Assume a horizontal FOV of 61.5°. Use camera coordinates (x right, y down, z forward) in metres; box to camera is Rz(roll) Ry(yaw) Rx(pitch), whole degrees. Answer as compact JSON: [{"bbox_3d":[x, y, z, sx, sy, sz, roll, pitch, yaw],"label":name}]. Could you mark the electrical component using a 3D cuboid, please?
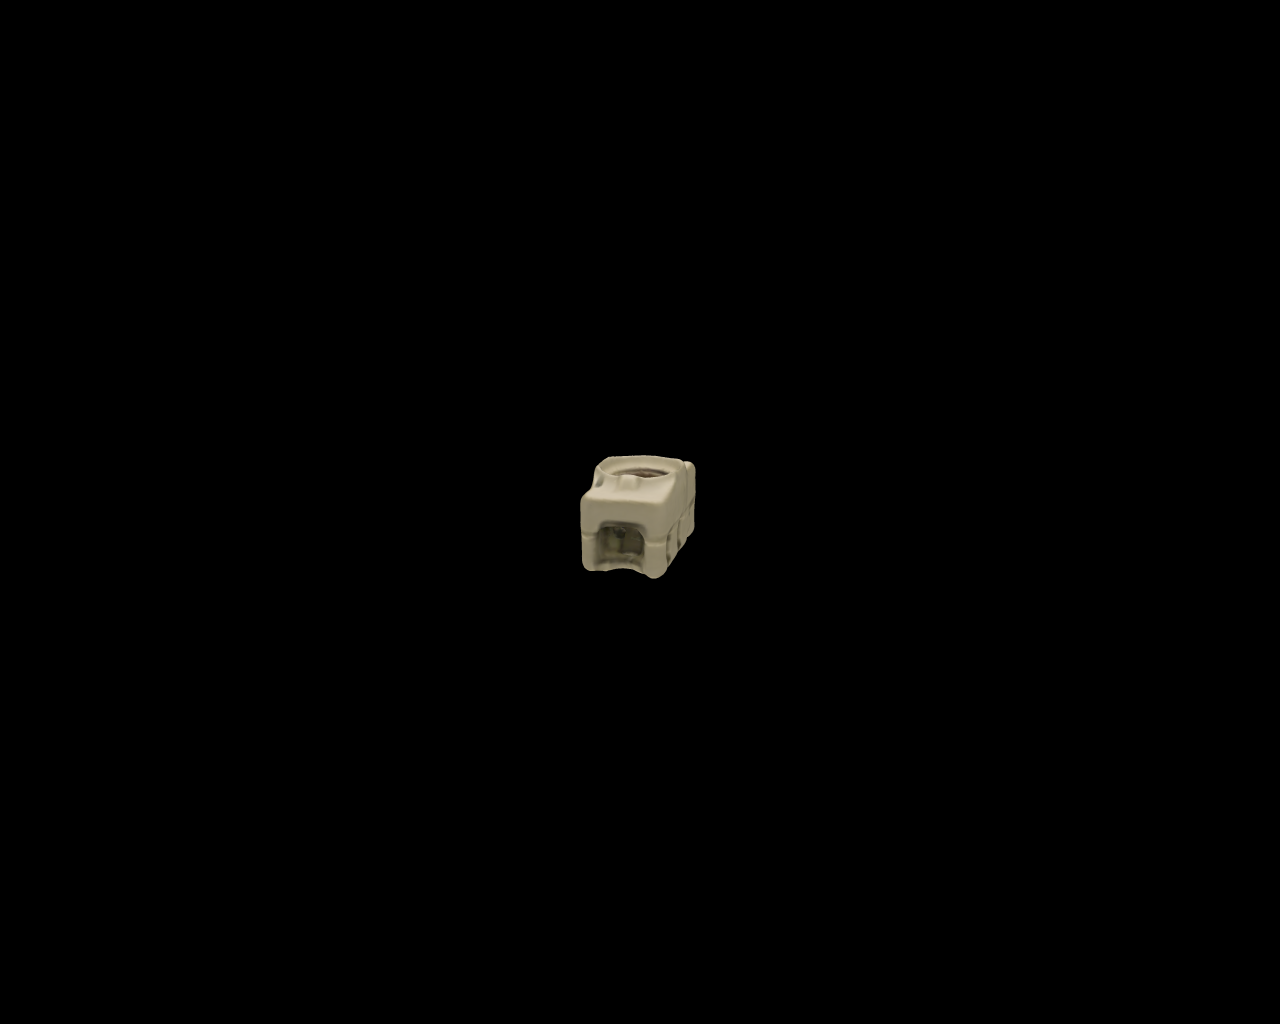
[{"bbox_3d":[0.001,-0.003,0.650,0.050,0.055,0.090,5,19,15],"label":"electrical component"}]
